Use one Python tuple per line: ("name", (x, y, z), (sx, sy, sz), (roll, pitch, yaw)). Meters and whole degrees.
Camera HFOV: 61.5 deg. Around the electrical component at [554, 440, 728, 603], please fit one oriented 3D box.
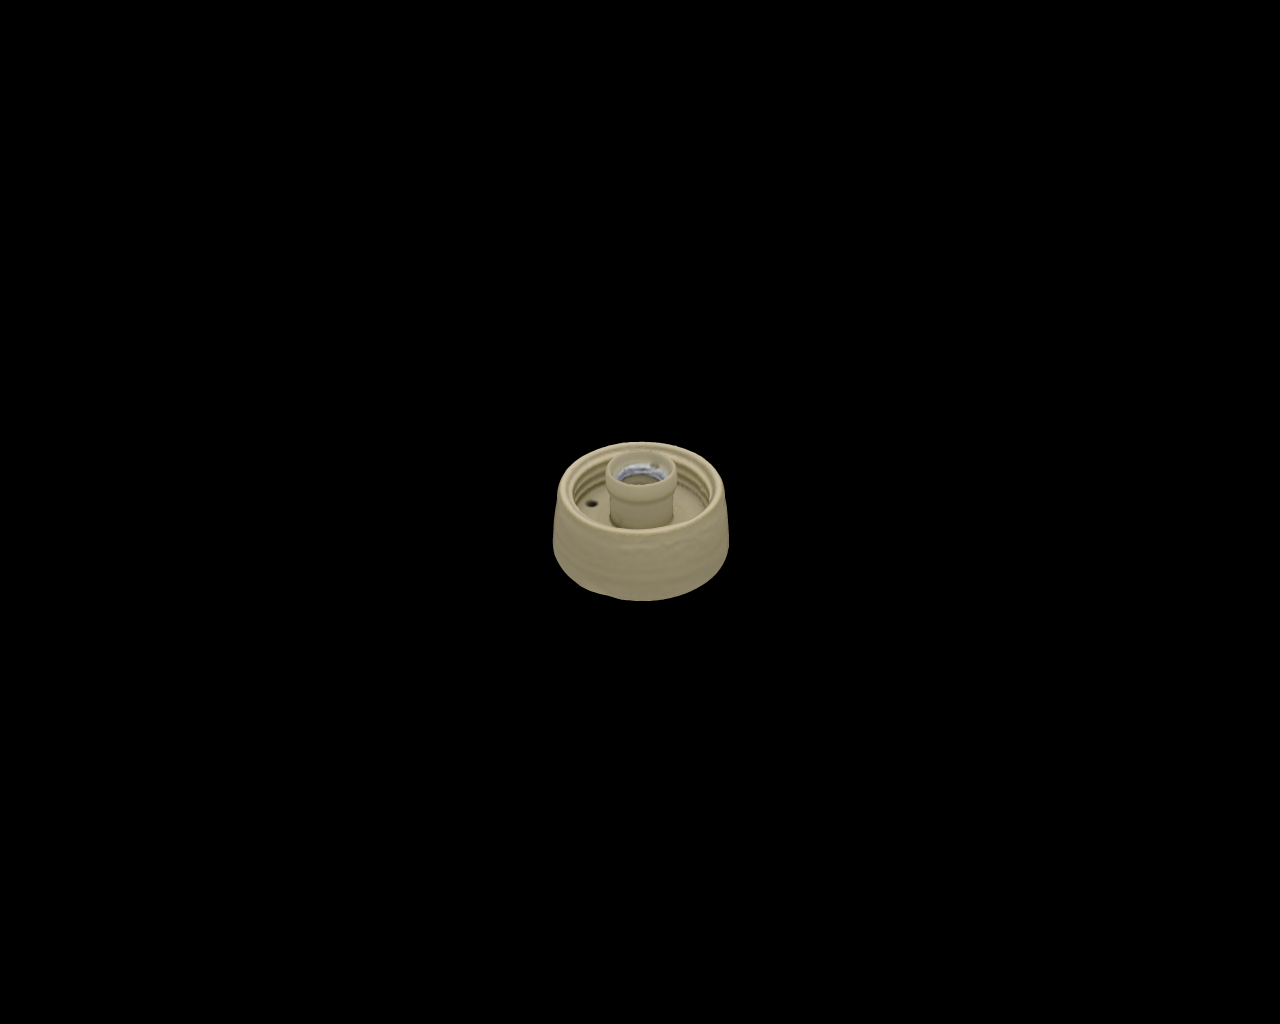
("electrical component", (0.001, -0.003, 0.650), (0.108, 0.060, 0.108), (0, 36, 0))
